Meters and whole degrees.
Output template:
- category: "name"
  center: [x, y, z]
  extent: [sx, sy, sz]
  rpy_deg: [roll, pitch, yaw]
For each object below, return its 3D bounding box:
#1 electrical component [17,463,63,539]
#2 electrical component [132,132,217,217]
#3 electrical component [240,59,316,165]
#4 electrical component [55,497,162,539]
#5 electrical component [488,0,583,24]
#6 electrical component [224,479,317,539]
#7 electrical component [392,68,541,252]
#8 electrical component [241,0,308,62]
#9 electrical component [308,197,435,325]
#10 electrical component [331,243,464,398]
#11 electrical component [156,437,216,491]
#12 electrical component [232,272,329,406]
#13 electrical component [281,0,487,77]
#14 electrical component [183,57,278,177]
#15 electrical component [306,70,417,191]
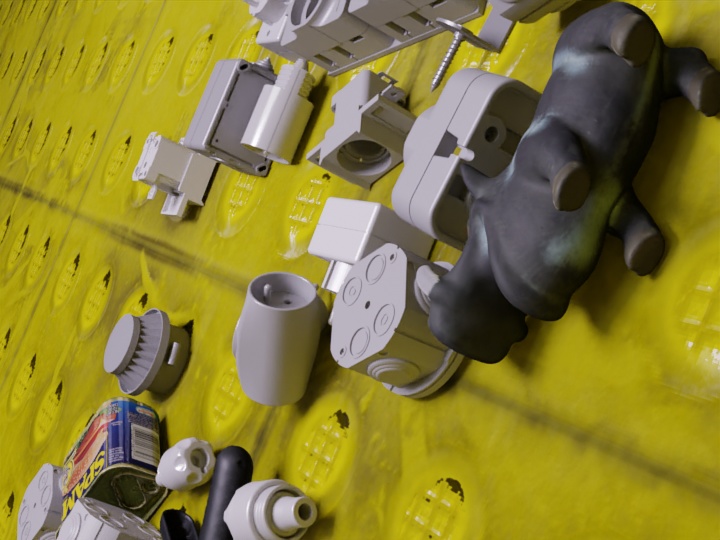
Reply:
- category: "electrical component"
  center: [-0.257, 0.208, 0.925]
  extent: [0.080, 0.051, 0.080]
  rpy_deg: [-37, 41, 40]
- category: "electrical component"
  center: [-0.170, -0.092, 0.987]
  extent: [0.042, 0.064, 0.081]
  rpy_deg: [8, 76, 58]
- category: "electrical component"
  center: [-0.060, -0.130, 0.858]
  extent: [0.043, 0.043, 0.081]
  rpy_deg: [16, 84, 60]
- category: "electrical component"
  center: [-0.185, 0.205, 0.786]
  extent: [0.080, 0.080, 0.051]
  rpy_deg: [18, 80, 60]
- category: "electrical component"
  center: [0.101, -0.183, 0.605]
  extent: [0.051, 0.080, 0.080]
  rpy_deg: [-23, 50, 57]
- category: "electrical component"
  center: [-0.050, 0.147, 0.648]
  extent: [0.062, 0.043, 0.043]
  rpy_deg: [-21, 52, 50]
- category: "electrical component"
  center: [0.062, -0.062, 0.604]
  extent: [0.095, 0.054, 0.059]
  rpy_deg: [-63, 30, 5]
- category: "electrical component"
  center: [-0.067, -0.220, 0.898]
  extent: [0.047, 0.077, 0.065]
  rpy_deg: [15, 83, 59]
- category: "electrical component"
  center: [0.000, 0.000, 0.667]
  extent: [0.066, 0.047, 0.076]
  rpy_deg: [14, 81, 60]
- category: "electrical component"
  center: [0.024, 0.028, 0.606]
  extent: [0.080, 0.051, 0.080]
  rpy_deg: [-37, 41, 40]
- category: "electrical component"
  center: [-0.131, 0.146, 0.787]
  extent: [0.061, 0.035, 0.035]
  rpy_deg: [-35, 42, 46]
- category: "electrical component"
  center: [-0.046, 0.036, 0.707]
  extent: [0.079, 0.044, 0.077]
  rpy_deg: [-50, -27, -53]
- category: "electrical component"
  center: [0.019, -0.220, 0.779]
  extent: [0.186, 0.060, 0.105]
  rpy_deg: [-7, 63, 56]
- category: "electrical component"
  center: [-0.099, -0.134, 0.905]
  extent: [0.061, 0.062, 0.096]
  rpy_deg: [18, 85, 60]
- category: "electrical component"
  center: [0.005, -0.097, 0.735]
  extent: [0.081, 0.042, 0.063]
  rpy_deg: [-34, 40, 42]
